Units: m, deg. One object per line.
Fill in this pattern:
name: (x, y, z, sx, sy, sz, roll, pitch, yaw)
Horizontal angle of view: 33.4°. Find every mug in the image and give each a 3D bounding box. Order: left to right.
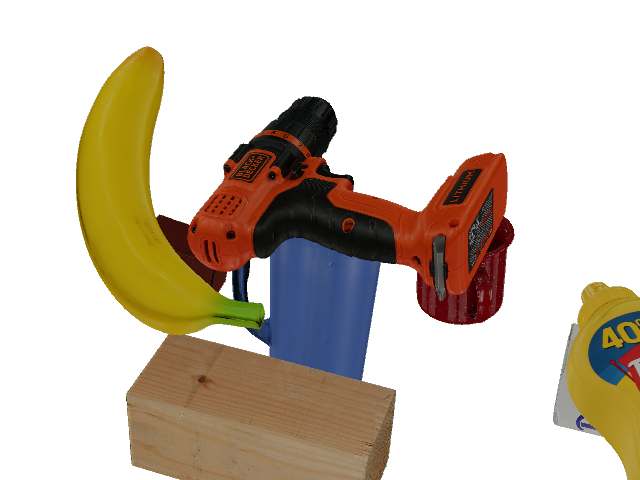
mug: (0.134, 0.030, 0.982, 0.093, 0.081, 0.117, -9, 33, -11)

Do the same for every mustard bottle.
mustard bottle: (0.194, 0.086, 0.604, 0.096, 0.058, 0.192, -10, 35, -8)

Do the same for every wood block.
wood block: (-0.049, 0.159, 0.903, 0.206, 0.090, 0.090, 13, 37, 14)

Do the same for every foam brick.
foam brick: (-0.130, 0.019, 1.017, 0.078, 0.051, 0.053, 18, 34, 7)

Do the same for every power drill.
power drill: (0.027, -0.034, 0.722, 0.188, 0.057, 0.184, 9, 42, 23)

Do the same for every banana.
banana: (-0.090, -0.022, 0.545, 0.069, 0.198, 0.037, -13, -35, -17)

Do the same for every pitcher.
pitcher: (-0.010, 0.080, 1.233, 0.149, 0.243, 0.144, 23, 27, 39)

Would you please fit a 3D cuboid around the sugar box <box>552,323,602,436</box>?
sugar box: (0.306, 0.141, 0.966, 0.176, 0.093, 0.048, 10, 22, 13)
